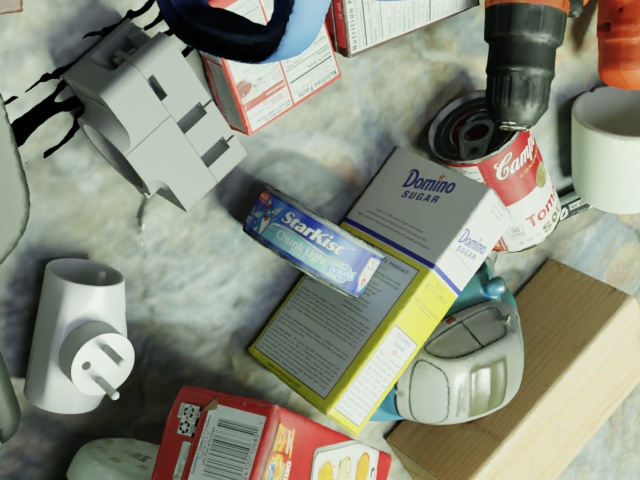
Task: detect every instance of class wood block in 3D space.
[{"bbox_3d":[0.163,0.127,0.854,0.206,0.091,0.090,-45,131,-13],"label":"wood block"}]

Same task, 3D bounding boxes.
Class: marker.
[{"bbox_3d":[0.177,-0.018,0.843,0.120,0.020,0.020,-22,124,-30],"label":"marker"}]

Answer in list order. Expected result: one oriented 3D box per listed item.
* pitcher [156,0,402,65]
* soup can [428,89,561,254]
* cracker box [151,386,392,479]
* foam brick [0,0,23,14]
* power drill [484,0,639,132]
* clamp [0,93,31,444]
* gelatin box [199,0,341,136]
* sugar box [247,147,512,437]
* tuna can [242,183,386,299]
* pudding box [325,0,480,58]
[{"bbox_3d":[-0.027,-0.161,0.446,0.149,0.243,0.145,36,89,-38],"label":"pitcher"},{"bbox_3d":[0.125,-0.046,0.752,0.068,0.069,0.102,-45,133,-13],"label":"soup can"},{"bbox_3d":[-0.035,0.190,0.650,0.213,0.072,0.164,41,61,-62],"label":"cracker box"},{"bbox_3d":[-0.177,-0.127,0.471,0.078,0.053,0.051,-15,120,-33],"label":"foam brick"},{"bbox_3d":[0.175,-0.154,0.714,0.187,0.057,0.184,7,91,-50],"label":"power drill"},{"bbox_3d":[-0.194,0.017,0.538,0.164,0.036,0.210,19,102,-45],"label":"clamp"},{"bbox_3d":[-0.033,-0.115,0.613,0.073,0.030,0.089,-37,131,-22],"label":"gelatin box"},{"bbox_3d":[0.039,0.030,0.700,0.176,0.093,0.048,-51,134,-8],"label":"sugar box"},{"bbox_3d":[-0.004,0.001,0.655,0.086,0.086,0.034,29,93,-44],"label":"tuna can"},{"bbox_3d":[0.045,-0.171,0.645,0.113,0.039,0.090,-25,126,-27],"label":"pudding box"}]
